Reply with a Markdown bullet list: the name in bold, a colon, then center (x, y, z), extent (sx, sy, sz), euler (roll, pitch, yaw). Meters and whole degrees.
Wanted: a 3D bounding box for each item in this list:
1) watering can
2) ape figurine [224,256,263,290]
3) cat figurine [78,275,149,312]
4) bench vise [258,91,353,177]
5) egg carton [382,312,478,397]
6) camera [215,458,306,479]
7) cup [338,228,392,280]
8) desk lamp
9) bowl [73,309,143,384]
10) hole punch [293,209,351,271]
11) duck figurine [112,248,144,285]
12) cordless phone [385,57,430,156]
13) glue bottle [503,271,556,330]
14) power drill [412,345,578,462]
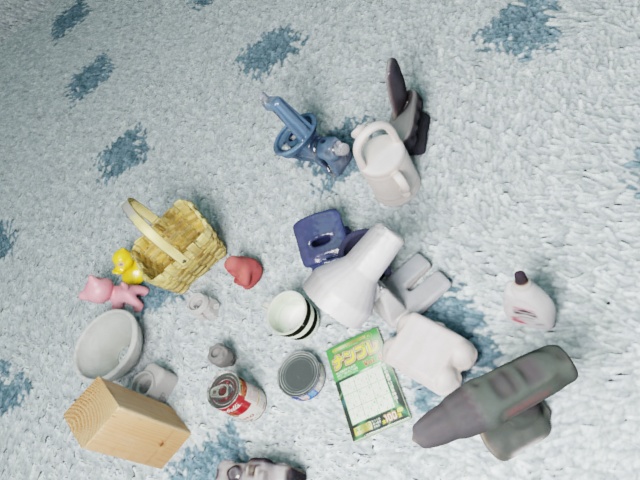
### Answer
- **watering can**: center (0.118, -0.161, 1.125), extent (0.172, 0.195, 0.101), euler (29, 77, 37)
- **ape figurine**: center (-0.167, 0.061, 1.198), extent (0.076, 0.092, 0.077), euler (-29, 52, 9)
- **cat figurine**: center (-0.478, 0.116, 1.307), extent (0.127, 0.118, 0.067), euler (-8, 58, 23)
- **bench vise**: center (-0.030, -0.241, 1.234), extent (0.206, 0.220, 0.121), euler (3, 62, 29)
- **egg carton**: center (0.181, 0.188, 0.955), extent (0.149, 0.070, 0.107), euler (25, 74, 36)
- **camera**: center (-0.108, 0.432, 0.930), extent (0.142, 0.101, 0.137), euler (-9, 57, 22)
- **cup**: center (0.100, 0.044, 1.070), extent (0.092, 0.095, 0.117), euler (-48, 51, -7)
- **desk lamp**: center (0.096, 0.070, 0.979), extent (0.203, 0.214, 0.117), euler (-42, 51, -2)
- **bowl**: center (-0.444, 0.239, 1.240), extent (0.167, 0.075, 0.167), euler (-13, 56, 20)
- **hole punch**: center (0.010, 0.004, 1.143), extent (0.108, 0.091, 0.101), euler (-20, 54, 15)
- **duck figurine**: center (-0.448, 0.049, 1.354), extent (0.077, 0.086, 0.105), euler (17, 70, 34)
- **cordless phone**: center (0.157, -0.267, 1.177), extent (0.094, 0.186, 0.147), euler (-6, 58, 24)
- **glue bottle**: center (0.316, 0.088, 0.881), extent (0.077, 0.174, 0.037), euler (6, 64, 30)
- **power drill**: center (0.251, 0.240, 0.797), extent (0.229, 0.209, 0.075), euler (-35, 51, 4)
